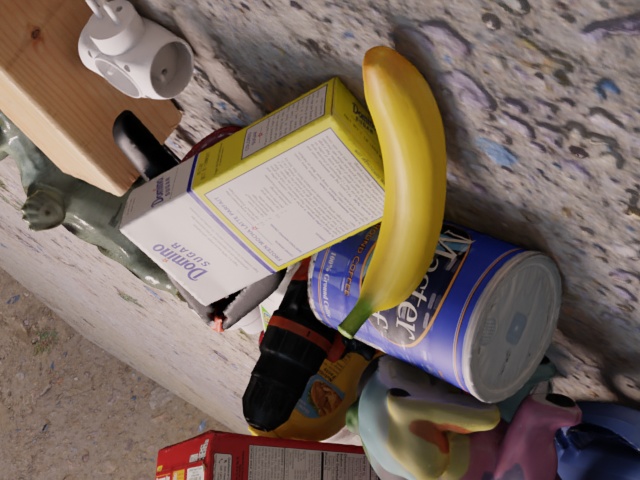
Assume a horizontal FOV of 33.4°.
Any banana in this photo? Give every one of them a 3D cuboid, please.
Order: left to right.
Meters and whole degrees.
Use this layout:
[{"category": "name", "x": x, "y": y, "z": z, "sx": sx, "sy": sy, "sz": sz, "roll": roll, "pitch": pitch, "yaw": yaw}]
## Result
[{"category": "banana", "x": 0.047, "y": -0.029, "z": 0.621, "sx": 0.037, "sy": 0.069, "sz": 0.198, "roll": 25, "pitch": 131, "yaw": 28}]

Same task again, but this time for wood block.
[{"category": "wood block", "x": -0.210, "y": -0.137, "z": 0.830, "sx": 0.090, "sy": 0.090, "sz": 0.206, "roll": 22, "pitch": 160, "yaw": 39}]

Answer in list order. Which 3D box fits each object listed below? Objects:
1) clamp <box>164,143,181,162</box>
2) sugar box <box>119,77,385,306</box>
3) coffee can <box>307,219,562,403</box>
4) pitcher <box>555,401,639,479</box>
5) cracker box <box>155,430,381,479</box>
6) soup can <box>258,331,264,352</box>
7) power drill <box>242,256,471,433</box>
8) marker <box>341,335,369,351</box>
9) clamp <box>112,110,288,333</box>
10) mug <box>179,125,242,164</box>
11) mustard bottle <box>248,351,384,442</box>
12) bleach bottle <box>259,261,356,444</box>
[{"category": "clamp", "x": -0.102, "y": -0.024, "z": 0.960, "sx": 0.171, "sy": 0.039, "sz": 0.120, "roll": 36, "pitch": -154, "yaw": -59}, {"category": "sugar box", "x": -0.035, "y": -0.027, "z": 0.699, "sx": 0.176, "sy": 0.048, "sz": 0.093, "roll": -23, "pitch": 128, "yaw": 28}, {"category": "coffee can", "x": 0.076, "y": 0.036, "z": 0.723, "sx": 0.141, "sy": 0.102, "sz": 0.102, "roll": 22, "pitch": 160, "yaw": 39}, {"category": "pitcher", "x": 0.243, "y": 0.193, "z": 0.818, "sx": 0.144, "sy": 0.149, "sz": 0.243, "roll": 1, "pitch": 177, "yaw": -16}, {"category": "cracker box", "x": -0.014, "y": 0.203, "z": 0.875, "sx": 0.213, "sy": 0.072, "sz": 0.164, "roll": 8, "pitch": 162, "yaw": -20}, {"category": "soup can", "x": -0.028, "y": 0.123, "z": 1.265, "sx": 0.068, "sy": 0.068, "sz": 0.102, "roll": 38, "pitch": 164, "yaw": -11}, {"category": "power drill", "x": 0.048, "y": 0.092, "z": 0.836, "sx": 0.187, "sy": 0.184, "sz": 0.057, "roll": 28, "pitch": 167, "yaw": -13}, {"category": "marker", "x": 0.073, "y": 0.062, "z": 0.807, "sx": 0.020, "sy": 0.121, "sz": 0.020, "roll": 168, "pitch": 90, "yaw": -73}, {"category": "clamp", "x": -0.077, "y": -0.010, "z": 0.775, "sx": 0.164, "sy": 0.036, "sz": 0.210, "roll": 12, "pitch": 136, "yaw": -8}, {"category": "mug", "x": -0.055, "y": -0.035, "z": 0.843, "sx": 0.117, "sy": 0.093, "sz": 0.081, "roll": -26, "pitch": 131, "yaw": 31}, {"category": "mustard bottle", "x": -0.003, "y": 0.128, "z": 0.982, "sx": 0.096, "sy": 0.191, "sz": 0.058, "roll": 35, "pitch": 167, "yaw": 26}, {"category": "bleach bottle", "x": -0.016, "y": 0.104, "z": 1.105, "sx": 0.103, "sy": 0.068, "sz": 0.251, "roll": 33, "pitch": 148, "yaw": 38}]
